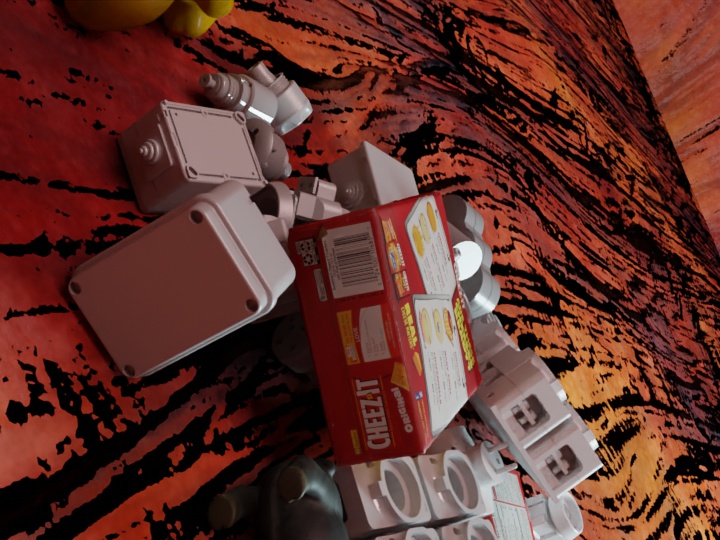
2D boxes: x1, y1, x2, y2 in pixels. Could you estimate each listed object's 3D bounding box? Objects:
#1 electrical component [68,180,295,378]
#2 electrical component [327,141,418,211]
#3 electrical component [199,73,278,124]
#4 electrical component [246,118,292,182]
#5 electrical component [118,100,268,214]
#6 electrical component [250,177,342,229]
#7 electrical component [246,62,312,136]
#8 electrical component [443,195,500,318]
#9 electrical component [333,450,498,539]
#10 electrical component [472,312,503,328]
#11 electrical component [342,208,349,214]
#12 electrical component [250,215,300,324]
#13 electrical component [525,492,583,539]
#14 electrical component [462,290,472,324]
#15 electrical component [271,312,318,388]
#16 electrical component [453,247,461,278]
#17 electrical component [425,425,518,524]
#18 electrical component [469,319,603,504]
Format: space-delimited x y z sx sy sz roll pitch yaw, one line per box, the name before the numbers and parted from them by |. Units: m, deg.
electrical component | -0.107 0.006 0.642 0.078 0.113 0.057 59 23 -9
electrical component | 0.018 -0.062 1.019 0.100 0.048 0.099 24 45 -53
electrical component | -0.102 -0.141 0.880 0.078 0.040 0.040 22 46 -54
electrical component | -0.078 -0.091 0.873 0.062 0.048 0.048 33 38 -57
electrical component | -0.125 -0.075 0.756 0.096 0.061 0.061 -1 66 -53
electrical component | -0.055 -0.036 0.836 0.057 0.058 0.078 14 86 -38
electrical component | -0.074 -0.152 0.939 0.062 0.043 0.043 53 27 -19
electrical component | 0.099 -0.022 1.129 0.074 0.052 0.138 34 37 -46
electrical component | 0.039 0.194 0.795 0.186 0.060 0.105 14 53 -58
electrical component | 0.118 0.067 1.085 0.040 0.046 0.040 43 31 -35
electrical component | 0.000 0.000 0.920 0.138 0.052 0.073 20 48 -55
electrical component | -0.071 -0.014 0.768 0.083 0.047 0.075 77 -3 -66
electrical component | 0.177 0.237 1.019 0.066 0.055 0.048 44 31 -35
electrical component | 0.075 0.039 1.030 0.055 0.047 0.055 43 31 -35
electrical component | -0.033 0.061 0.807 0.055 0.045 0.045 41 33 -38
electrical component | 0.057 0.000 0.995 0.043 0.081 0.043 43 31 -35
electrical component | 0.095 0.168 0.904 0.043 0.079 0.077 9 58 -58
electrical component | 0.141 0.117 0.967 0.105 0.060 0.186 55 -2 -16
